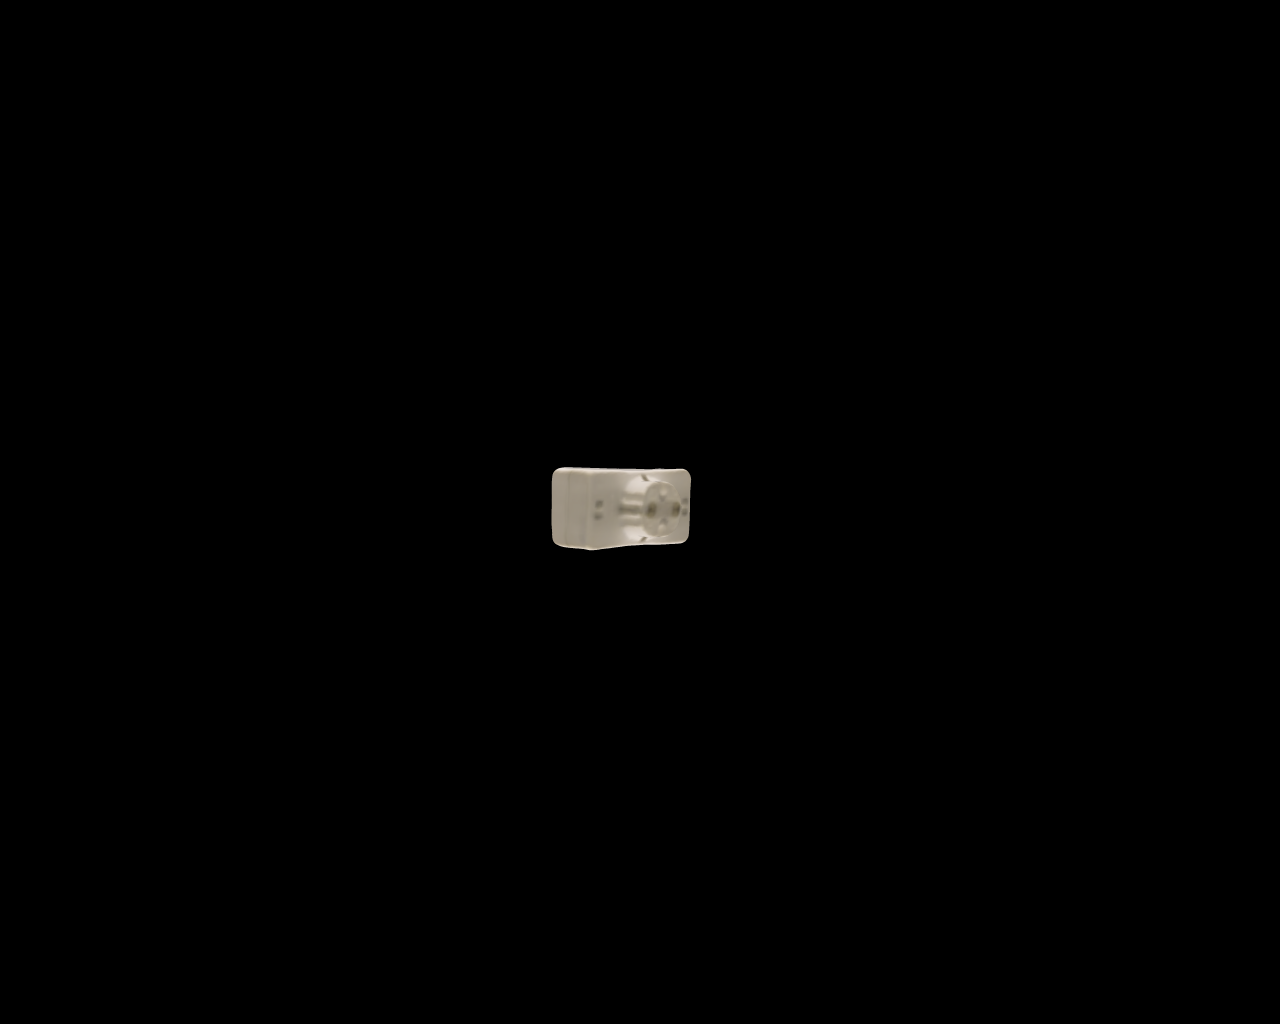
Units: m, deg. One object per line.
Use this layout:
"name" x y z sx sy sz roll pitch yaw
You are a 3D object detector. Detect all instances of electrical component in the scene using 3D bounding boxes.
"electrical component" 0.001 -0.003 0.650 0.083 0.047 0.075 -2 3 -40
